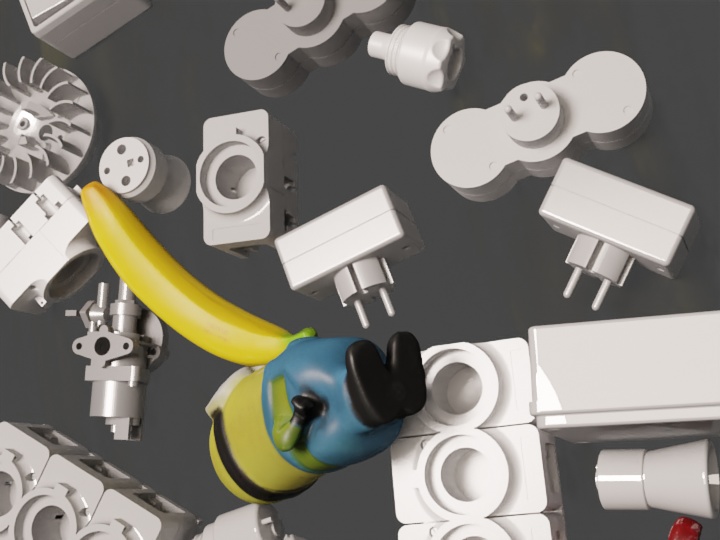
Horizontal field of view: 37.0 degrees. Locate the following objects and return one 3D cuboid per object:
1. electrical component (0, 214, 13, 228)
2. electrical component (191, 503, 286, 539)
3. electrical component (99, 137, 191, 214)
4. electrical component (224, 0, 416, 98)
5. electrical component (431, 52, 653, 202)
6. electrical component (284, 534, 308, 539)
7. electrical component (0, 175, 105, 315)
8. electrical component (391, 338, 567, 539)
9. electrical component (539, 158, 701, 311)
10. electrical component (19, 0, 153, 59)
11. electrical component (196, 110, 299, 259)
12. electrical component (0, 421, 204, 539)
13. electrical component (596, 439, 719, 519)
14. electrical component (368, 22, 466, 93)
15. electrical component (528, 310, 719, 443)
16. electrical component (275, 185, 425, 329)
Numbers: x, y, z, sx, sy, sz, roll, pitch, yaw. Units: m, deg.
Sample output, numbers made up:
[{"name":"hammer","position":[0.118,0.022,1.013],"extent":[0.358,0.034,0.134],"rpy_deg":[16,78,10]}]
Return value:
[{"name":"electrical component","position":[-0.332,-0.042,0.837],"extent":[0.138,0.052,0.073],"rpy_deg":[2,80,21]},{"name":"electrical component","position":[-0.085,0.179,0.701],"extent":[0.078,0.040,0.040],"rpy_deg":[-23,72,16]},{"name":"electrical component","position":[-0.154,-0.068,0.770],"extent":[0.045,0.055,0.045],"rpy_deg":[-4,78,21]},{"name":"electrical component","position":[-0.034,-0.176,0.734],"extent":[0.138,0.074,0.052],"rpy_deg":[-29,70,14]},{"name":"electrical component","position":[0.108,-0.091,0.661],"extent":[0.138,0.074,0.052],"rpy_deg":[-22,72,16]},{"name":"electrical component","position":[-0.032,0.220,0.653],"extent":[0.061,0.062,0.096],"rpy_deg":[23,87,-9]},{"name":"electrical component","position":[-0.226,-0.014,0.785],"extent":[0.056,0.050,0.089],"rpy_deg":[44,93,15]},{"name":"electrical component","position":[0.069,0.122,0.640],"extent":[0.089,0.062,0.150],"rpy_deg":[-10,76,20]},{"name":"electrical component","position":[0.148,-0.014,0.644],"extent":[0.083,0.047,0.075],"rpy_deg":[25,89,24]},{"name":"electrical component","position":[-0.209,-0.218,0.819],"extent":[0.096,0.061,0.061],"rpy_deg":[-30,70,14]},{"name":"electrical component","position":[-0.076,-0.059,0.737],"extent":[0.050,0.056,0.089],"rpy_deg":[-6,77,20]},{"name":"electrical component","position":[-0.198,0.176,0.735],"extent":[0.150,0.062,0.089],"rpy_deg":[25,89,24]},{"name":"electrical component","position":[0.168,0.119,0.614],"extent":[0.065,0.044,0.044],"rpy_deg":[-6,77,26]},{"name":"electrical component","position":[0.036,-0.144,0.717],"extent":[0.062,0.043,0.043],"rpy_deg":[19,87,25]},{"name":"electrical component","position":[0.157,0.061,0.593],"extent":[0.109,0.109,0.056],"rpy_deg":[-6,75,20]},{"name":"electrical component","position":[0.000,0.000,0.700],"extent":[0.083,0.047,0.075],"rpy_deg":[-26,71,15]}]
